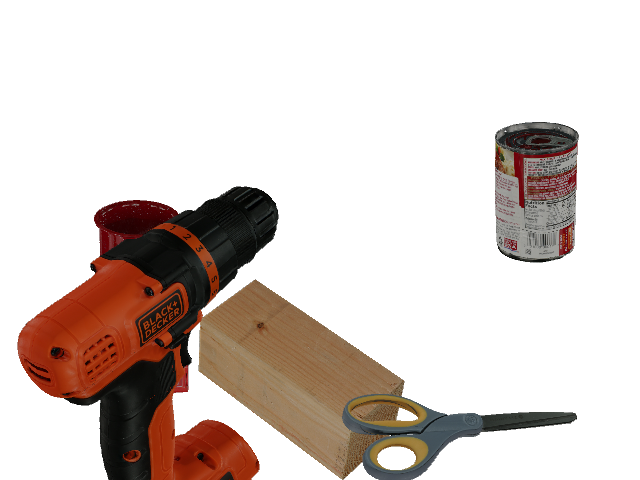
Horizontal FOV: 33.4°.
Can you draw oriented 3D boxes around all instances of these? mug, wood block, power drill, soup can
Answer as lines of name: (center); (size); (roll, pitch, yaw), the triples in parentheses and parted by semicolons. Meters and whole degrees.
mug: (-0.211, 0.006, 1.189); (0.093, 0.081, 0.117); (-19, 35, -39)
wood block: (-0.024, 0.143, 1.129); (0.206, 0.090, 0.090); (33, 49, 26)
power drill: (-0.083, 0.077, 0.627); (0.057, 0.188, 0.184); (19, 40, 34)
soup can: (0.182, -0.041, 0.899); (0.068, 0.102, 0.068); (-4, 25, 2)

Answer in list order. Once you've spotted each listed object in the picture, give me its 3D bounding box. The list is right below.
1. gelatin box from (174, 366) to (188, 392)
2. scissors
gelatin box: (-0.146, 0.090, 0.873); (0.073, 0.030, 0.089); (-2, 28, -9)
scissors: (0.117, 0.167, 0.885); (0.201, 0.016, 0.096); (7, 39, 1)
